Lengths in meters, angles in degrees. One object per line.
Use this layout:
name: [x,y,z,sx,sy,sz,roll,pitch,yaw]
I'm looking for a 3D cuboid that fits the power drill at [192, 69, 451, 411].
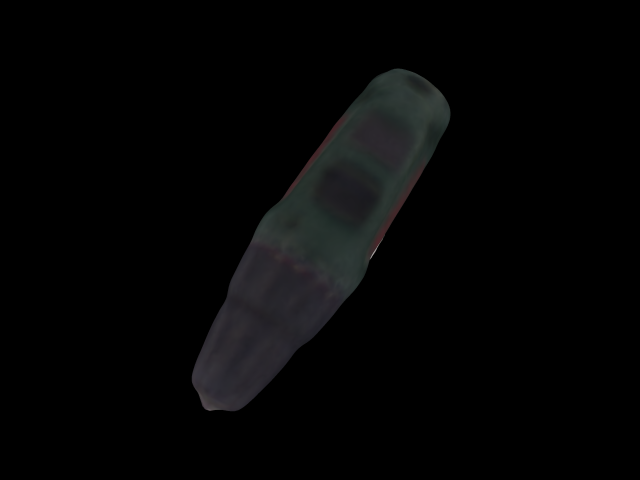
power drill: [0.004,0.001,0.400,0.075,0.208,0.230,32,86,3]
